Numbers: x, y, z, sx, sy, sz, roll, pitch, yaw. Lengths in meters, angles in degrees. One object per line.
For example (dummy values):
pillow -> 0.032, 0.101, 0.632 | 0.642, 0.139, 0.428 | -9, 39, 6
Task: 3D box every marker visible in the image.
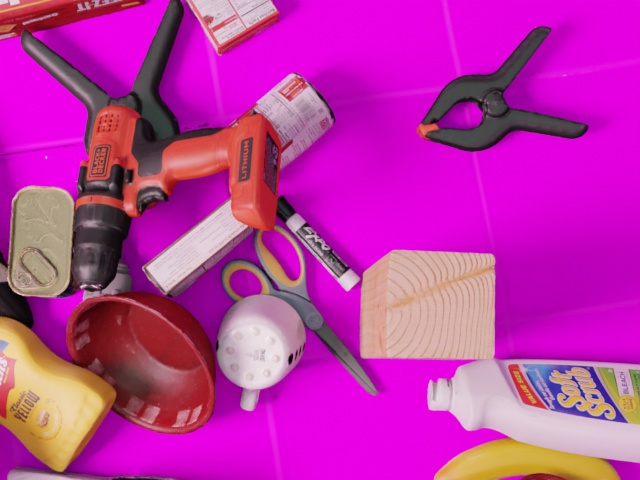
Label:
marker -> -0.007, 0.001, 1.067 | 0.020, 0.020, 0.121 | -43, 87, -7

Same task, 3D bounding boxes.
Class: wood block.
wood block -> 0.092, 0.064, 0.972 | 0.091, 0.206, 0.090 | 2, 83, -3

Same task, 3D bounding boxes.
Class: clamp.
clamp -> -0.204, -0.132, 1.059 | 0.164, 0.036, 0.210 | -8, 87, -5
clamp -> 0.186, -0.130, 1.084 | 0.171, 0.039, 0.120 | -29, 82, 0

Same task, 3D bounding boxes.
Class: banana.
banana -> 0.213, 0.227, 1.047 | 0.197, 0.037, 0.069 | 11, 81, -2

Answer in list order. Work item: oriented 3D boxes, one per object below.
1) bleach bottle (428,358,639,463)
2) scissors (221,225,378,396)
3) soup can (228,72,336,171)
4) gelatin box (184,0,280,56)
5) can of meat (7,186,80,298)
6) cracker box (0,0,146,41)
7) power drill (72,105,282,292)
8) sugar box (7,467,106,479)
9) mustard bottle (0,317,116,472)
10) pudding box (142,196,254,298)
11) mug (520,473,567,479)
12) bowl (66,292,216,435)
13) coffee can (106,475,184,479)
bleach bottle -> 0.231, 0.164, 1.031 | 0.250, 0.068, 0.102 | 4, 47, -2
scissors -> -0.027, 0.082, 1.058 | 0.096, 0.016, 0.202 | -25, 86, -4
soup can -> -0.043, -0.109, 1.052 | 0.102, 0.068, 0.068 | -41, 88, -7
gelatin box -> -0.094, -0.243, 1.083 | 0.073, 0.030, 0.089 | -32, 87, -8
can of meat -> -0.258, 0.006, 1.017 | 0.057, 0.084, 0.102 | 2, 83, -4
cracker box -> -0.280, -0.324, 1.059 | 0.164, 0.072, 0.214 | -15, 86, -5
power drill -> -0.133, -0.043, 0.967 | 0.188, 0.057, 0.184 | -2, 68, 15
sugar box -> -0.258, 0.308, 1.003 | 0.093, 0.048, 0.176 | 7, 84, -3
mustard bottle -> -0.294, 0.128, 1.010 | 0.191, 0.058, 0.096 | 35, 109, 2
pudding box -> -0.114, 0.007, 1.023 | 0.113, 0.090, 0.039 | -41, 89, -7
mug -> 0.200, 0.276, 1.007 | 0.117, 0.093, 0.082 | 30, 125, 16
bowl -> -0.156, 0.104, 1.001 | 0.162, 0.162, 0.055 | 38, 43, 1
coffee can -> -0.154, 0.294, 0.983 | 0.102, 0.103, 0.140 | 6, 83, -3
